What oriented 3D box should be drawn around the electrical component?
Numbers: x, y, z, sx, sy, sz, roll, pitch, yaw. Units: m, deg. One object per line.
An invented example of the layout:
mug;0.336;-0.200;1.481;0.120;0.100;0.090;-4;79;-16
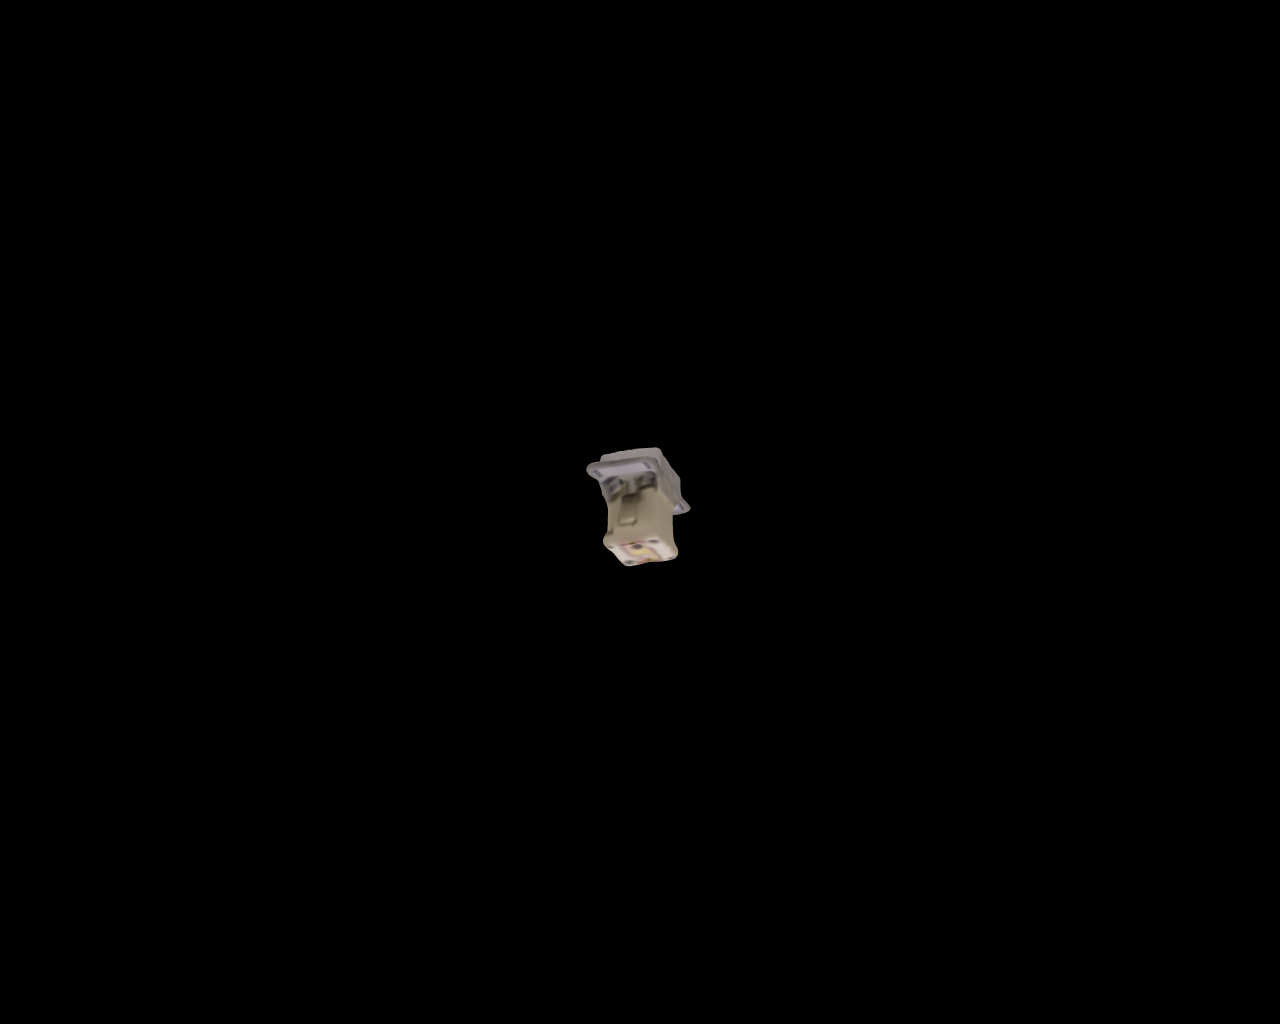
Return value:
electrical component;0.001;-0.003;0.650;0.042;0.064;0.081;-8;-26;18
